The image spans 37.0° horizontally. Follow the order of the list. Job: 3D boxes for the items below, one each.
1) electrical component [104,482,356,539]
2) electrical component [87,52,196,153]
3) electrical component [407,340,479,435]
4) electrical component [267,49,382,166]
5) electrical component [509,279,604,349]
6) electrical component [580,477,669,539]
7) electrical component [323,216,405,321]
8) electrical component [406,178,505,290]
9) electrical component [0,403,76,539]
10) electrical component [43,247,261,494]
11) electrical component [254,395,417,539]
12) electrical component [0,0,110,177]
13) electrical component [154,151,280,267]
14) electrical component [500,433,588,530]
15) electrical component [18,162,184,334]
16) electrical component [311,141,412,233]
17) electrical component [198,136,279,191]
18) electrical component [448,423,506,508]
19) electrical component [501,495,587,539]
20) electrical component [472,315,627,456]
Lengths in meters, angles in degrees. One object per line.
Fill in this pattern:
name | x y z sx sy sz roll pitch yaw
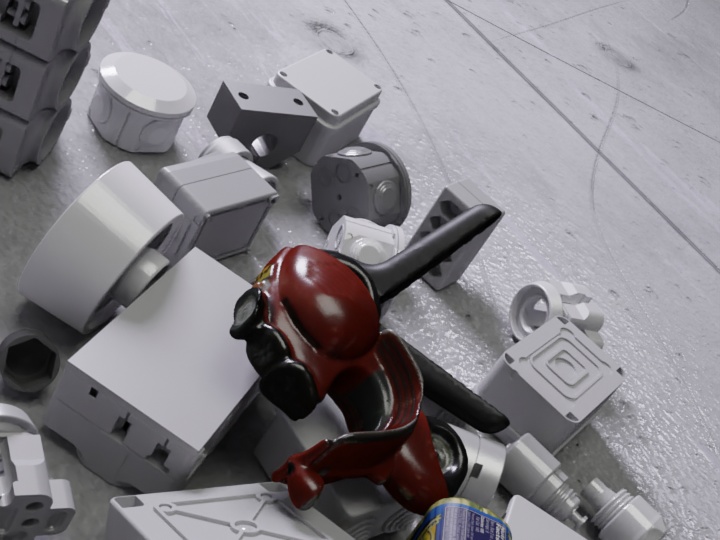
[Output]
electrical component | -0.062 0.156 0.549 0.109 0.056 0.109 3 12 -37
electrical component | -0.178 -0.136 0.875 0.080 0.051 0.080 21 35 -16
electrical component | 0.053 0.094 0.773 0.081 0.043 0.043 43 35 16
electrical component | -0.038 -0.154 1.006 0.078 0.057 0.113 37 34 7
electrical component | 0.166 0.041 0.921 0.057 0.058 0.078 10 39 -34
electrical component | 0.187 0.178 0.775 0.062 0.043 0.043 45 35 21
electrical component | 0.000 0.000 0.820 0.051 0.080 0.080 16 36 -14
electrical component | 0.089 -0.035 0.932 0.047 0.083 0.076 44 35 17
electrical component | -0.191 0.106 0.549 0.078 0.058 0.057 5 45 -34
electrical component | -0.112 0.063 0.663 0.089 0.061 0.150 34 33 3
electrical component | -0.008 0.124 0.680 0.100 0.048 0.099 -7 49 -44
electrical component | -0.231 -0.151 0.761 0.062 0.150 0.089 26 34 -7
electrical component | -0.120 -0.044 0.794 0.061 0.061 0.096 44 35 18
electrical component | 0.129 0.152 0.763 0.078 0.040 0.040 44 35 16
electrical component | -0.157 -0.008 0.682 0.060 0.108 0.108 39 33 -1
electrical component | 0.000 -0.066 0.904 0.051 0.080 0.080 -18 58 -43
electrical component | -0.100 -0.075 0.865 0.055 0.045 0.045 45 35 19
electrical component | 0.065 0.133 0.724 0.047 0.055 0.055 25 34 -4
electrical component | 0.113 0.205 0.675 0.100 0.048 0.099 33 33 2
electrical component | 0.146 0.093 0.837 0.078 0.057 0.113 43 35 16
